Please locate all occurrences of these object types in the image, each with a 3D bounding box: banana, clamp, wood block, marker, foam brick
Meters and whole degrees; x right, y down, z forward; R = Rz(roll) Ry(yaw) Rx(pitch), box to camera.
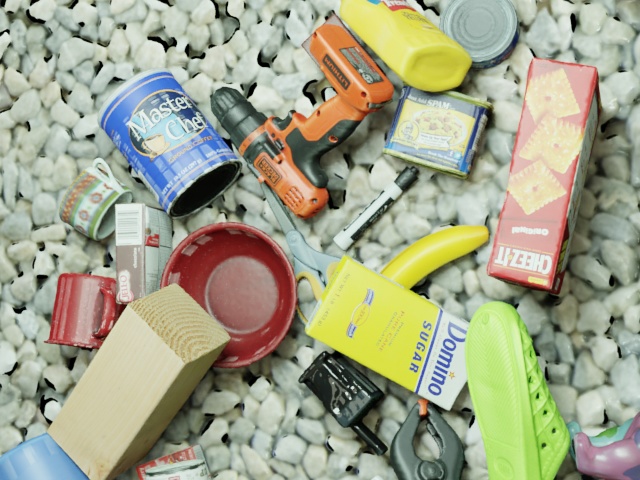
[{"bbox_3d":[0.099,0.048,1.162,0.069,0.037,0.198,37,98,-10],"label":"banana"},{"bbox_3d":[0.105,0.252,1.108,0.120,0.039,0.171,-6,58,-15],"label":"clamp"},{"bbox_3d":[-0.198,0.158,1.160,0.091,0.090,0.206,43,119,13],"label":"wood block"},{"bbox_3d":[0.064,-0.037,1.182,0.121,0.020,0.020,-45,78,7],"label":"marker"},{"bbox_3d":[0.026,-0.201,1.187,0.053,0.051,0.078,-39,78,9],"label":"foam brick"}]

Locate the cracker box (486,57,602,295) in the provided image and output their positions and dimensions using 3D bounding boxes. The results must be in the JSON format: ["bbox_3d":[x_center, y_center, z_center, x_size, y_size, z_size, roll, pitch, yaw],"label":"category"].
[{"bbox_3d":[0.226,-0.057,1.070,0.072,0.164,0.214,13,89,16],"label":"cracker box"}]

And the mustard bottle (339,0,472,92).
[{"bbox_3d":[0.075,-0.232,1.148,0.192,0.096,0.058,51,127,39],"label":"mustard bottle"}]

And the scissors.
[{"bbox_3d":[-0.008,0.001,1.199,0.096,0.016,0.202,-14,83,11],"label":"scissors"}]

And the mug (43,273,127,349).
[{"bbox_3d":[-0.257,0.082,1.208,0.093,0.117,0.081,11,81,-26],"label":"mug"}]

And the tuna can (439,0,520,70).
[{"bbox_3d":[0.174,-0.231,1.162,0.086,0.033,0.086,-1,85,14],"label":"tuna can"}]

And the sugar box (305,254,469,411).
[{"bbox_3d":[0.081,0.098,1.126,0.176,0.048,0.093,28,93,-5],"label":"sugar box"}]

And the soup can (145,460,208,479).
[{"bbox_3d":[-0.149,0.295,1.154,0.068,0.068,0.102,-11,86,13],"label":"soup can"}]

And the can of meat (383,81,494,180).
[{"bbox_3d":[0.126,-0.119,1.154,0.102,0.057,0.084,18,92,14],"label":"can of meat"}]

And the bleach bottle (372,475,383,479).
[{"bbox_3d":[0.145,0.339,1.113,0.102,0.068,0.251,-44,73,-7],"label":"bleach bottle"}]

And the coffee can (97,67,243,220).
[{"bbox_3d":[-0.169,-0.108,1.201,0.103,0.102,0.140,-40,78,8],"label":"coffee can"}]

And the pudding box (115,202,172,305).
[{"bbox_3d":[-0.198,0.018,1.206,0.039,0.090,0.113,0,86,12],"label":"pudding box"}]

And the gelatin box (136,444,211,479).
[{"bbox_3d":[-0.158,0.286,1.207,0.073,0.030,0.089,-22,81,11],"label":"gelatin box"}]

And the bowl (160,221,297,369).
[{"bbox_3d":[-0.095,0.061,1.194,0.162,0.055,0.162,-1,87,15],"label":"bowl"}]

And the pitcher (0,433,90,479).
[{"bbox_3d":[-0.279,0.345,1.191,0.149,0.145,0.243,-32,75,-3],"label":"pitcher"}]

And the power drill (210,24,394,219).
[{"bbox_3d":[-0.022,-0.142,1.159,0.184,0.057,0.188,49,126,10],"label":"power drill"}]
